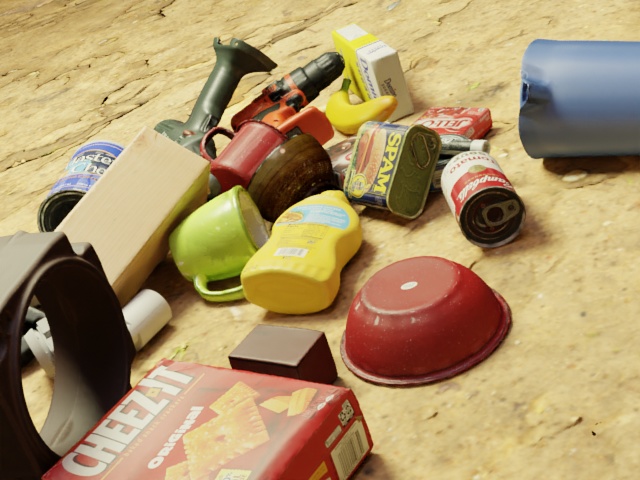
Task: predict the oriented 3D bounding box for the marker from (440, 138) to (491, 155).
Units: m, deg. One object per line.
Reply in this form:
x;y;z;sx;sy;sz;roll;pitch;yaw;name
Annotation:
0.137;-0.106;1.206;0.121;0.020;0.020;9;38;41;marker

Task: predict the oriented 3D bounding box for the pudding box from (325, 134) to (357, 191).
0.055;-0.097;1.293;0.113;0.039;0.090;-30;29;-21;pudding box

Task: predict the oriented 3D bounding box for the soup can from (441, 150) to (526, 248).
0.167;-0.044;1.101;0.068;0.068;0.102;-17;27;3;soup can

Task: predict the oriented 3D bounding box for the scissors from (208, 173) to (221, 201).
-0.145;-0.042;1.325;0.016;0.096;0.202;-44;4;-19;scissors

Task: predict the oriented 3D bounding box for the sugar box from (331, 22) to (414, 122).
0.070;-0.233;1.474;0.048;0.093;0.176;-22;27;-5;sugar box

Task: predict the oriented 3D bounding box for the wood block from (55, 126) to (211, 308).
-0.215;-0.012;1.174;0.091;0.090;0.205;29;60;8;wood block

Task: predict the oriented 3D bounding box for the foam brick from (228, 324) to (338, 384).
-0.032;0.113;0.956;0.078;0.051;0.052;3;34;35;foam brick

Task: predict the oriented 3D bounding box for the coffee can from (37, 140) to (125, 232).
-0.288;-0.052;1.354;0.103;0.103;0.140;-12;29;13;coffee can

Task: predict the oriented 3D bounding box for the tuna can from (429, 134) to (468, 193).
0.137;-0.090;1.237;0.086;0.034;0.086;-14;28;8;tuna can

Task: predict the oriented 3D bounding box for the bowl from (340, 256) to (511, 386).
0.088;0.061;0.971;0.162;0.055;0.162;-15;28;8;bowl

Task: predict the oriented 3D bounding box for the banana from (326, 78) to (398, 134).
0.046;-0.173;1.409;0.037;0.070;0.198;18;10;-23;banana

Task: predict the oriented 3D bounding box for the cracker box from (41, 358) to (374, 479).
-0.091;0.177;0.855;0.214;0.072;0.164;4;35;37;cracker box

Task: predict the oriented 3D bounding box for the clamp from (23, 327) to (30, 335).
-0.360;0.089;1.187;0.171;0.039;0.120;-37;66;-1;clamp

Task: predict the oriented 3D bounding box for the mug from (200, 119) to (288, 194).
-0.094;-0.093;1.301;0.081;0.117;0.093;-53;-1;-32;mug

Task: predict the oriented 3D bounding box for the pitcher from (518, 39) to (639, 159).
0.345;-0.150;1.137;0.243;0.145;0.149;5;47;31;pitcher

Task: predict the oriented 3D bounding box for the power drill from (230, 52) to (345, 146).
-0.033;-0.171;1.425;0.184;0.057;0.188;-36;25;9;power drill

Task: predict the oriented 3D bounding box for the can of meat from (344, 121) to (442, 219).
0.079;-0.081;1.192;0.057;0.102;0.084;17;-1;-40;can of meat

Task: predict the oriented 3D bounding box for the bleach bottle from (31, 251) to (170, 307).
-0.282;0.021;1.265;0.251;0.068;0.102;-16;28;1;bleach bottle

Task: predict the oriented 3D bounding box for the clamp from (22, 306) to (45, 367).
-0.383;0.118;1.139;0.210;0.036;0.164;-3;66;2;clamp

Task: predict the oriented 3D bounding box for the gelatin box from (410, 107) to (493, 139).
0.156;-0.136;1.311;0.089;0.030;0.073;8;38;41;gelatin box

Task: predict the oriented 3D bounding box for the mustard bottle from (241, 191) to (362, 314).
-0.007;0.002;1.132;0.096;0.058;0.191;2;33;20;mustard bottle
